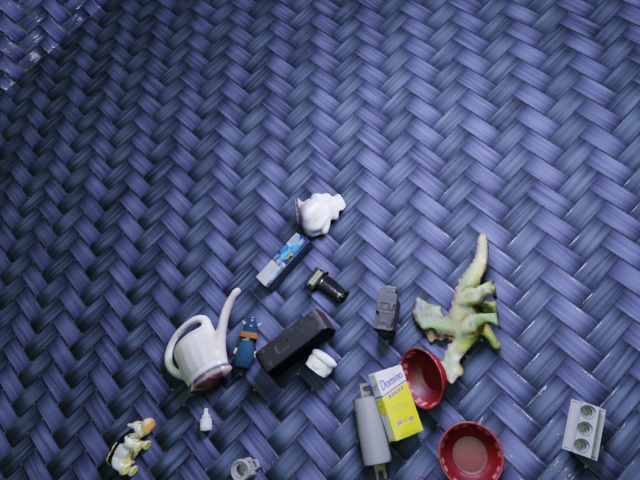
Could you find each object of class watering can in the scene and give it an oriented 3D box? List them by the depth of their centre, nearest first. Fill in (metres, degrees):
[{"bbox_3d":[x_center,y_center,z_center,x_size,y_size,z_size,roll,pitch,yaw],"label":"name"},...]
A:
[{"bbox_3d":[-0.332,0.317,1.544,0.345,0.103,0.228,-39,63,15],"label":"watering can"}]

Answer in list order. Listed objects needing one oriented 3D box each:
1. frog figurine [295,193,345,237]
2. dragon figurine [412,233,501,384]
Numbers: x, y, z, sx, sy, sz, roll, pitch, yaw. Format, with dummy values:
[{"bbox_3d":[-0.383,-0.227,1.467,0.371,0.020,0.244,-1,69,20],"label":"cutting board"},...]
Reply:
[{"bbox_3d":[0.005,-0.082,1.637,0.159,0.124,0.136,-9,100,1],"label":"frog figurine"},{"bbox_3d":[0.377,0.190,1.447,0.242,0.120,0.418,-8,66,19],"label":"dragon figurine"}]
